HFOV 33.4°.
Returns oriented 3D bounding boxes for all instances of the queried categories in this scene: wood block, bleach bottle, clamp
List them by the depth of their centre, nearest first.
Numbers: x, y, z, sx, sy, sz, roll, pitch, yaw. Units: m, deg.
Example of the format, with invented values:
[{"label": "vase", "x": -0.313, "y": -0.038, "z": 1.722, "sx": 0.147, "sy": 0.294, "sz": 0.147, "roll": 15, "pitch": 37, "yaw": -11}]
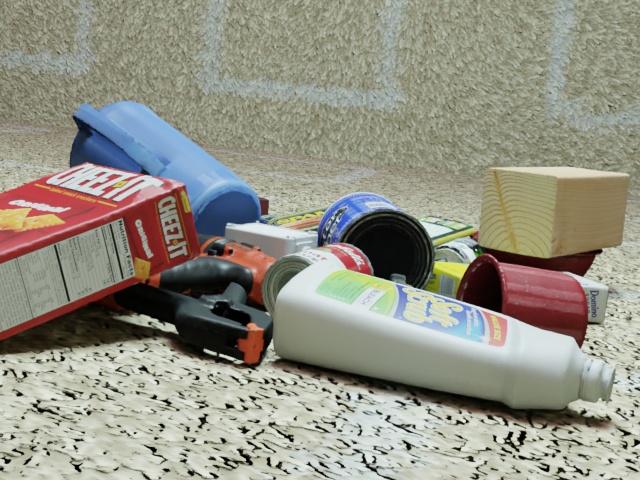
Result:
[{"label": "bleach bottle", "x": 0.095, "y": 0.077, "z": 0.806, "sx": 0.251, "sy": 0.068, "sz": 0.102, "roll": 11, "pitch": 19, "yaw": 22}, {"label": "clamp", "x": -0.081, "y": 0.062, "z": 0.877, "sx": 0.120, "sy": 0.039, "sz": 0.172, "roll": -6, "pitch": 18, "yaw": -37}, {"label": "wood block", "x": 0.274, "y": -0.036, "z": 1.235, "sx": 0.090, "sy": 0.091, "sz": 0.205, "roll": 11, "pitch": 10, "yaw": 36}]

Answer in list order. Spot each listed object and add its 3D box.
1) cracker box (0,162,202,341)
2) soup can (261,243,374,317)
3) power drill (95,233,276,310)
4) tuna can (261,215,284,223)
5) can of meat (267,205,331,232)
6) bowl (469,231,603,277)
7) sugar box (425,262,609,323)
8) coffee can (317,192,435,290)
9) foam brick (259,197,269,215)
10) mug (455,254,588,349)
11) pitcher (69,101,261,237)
[{"label": "cracker box", "x": -0.230, "y": 0.004, "z": 0.852, "sx": 0.213, "sy": 0.072, "sz": 0.164, "roll": -25, "pitch": 25, "yaw": -36}, {"label": "soup can", "x": -0.001, "y": 0.041, "z": 0.976, "sx": 0.069, "sy": 0.068, "sz": 0.102, "roll": 10, "pitch": 10, "yaw": 25}, {"label": "power drill", "x": -0.145, "y": 0.024, "z": 1.025, "sx": 0.187, "sy": 0.057, "sz": 0.185, "roll": -1, "pitch": 11, "yaw": -40}, {"label": "tuna can", "x": -0.044, "y": -0.011, "z": 1.425, "sx": 0.086, "sy": 0.034, "sz": 0.086, "roll": 6, "pitch": 8, "yaw": -1}, {"label": "can of meat", "x": -0.008, "y": 0.001, "z": 1.230, "sx": 0.102, "sy": 0.057, "sz": 0.084, "roll": -13, "pitch": 14, "yaw": -6}, {"label": "bowl", "x": 0.259, "y": 0.027, "z": 1.302, "sx": 0.162, "sy": 0.055, "sz": 0.162, "roll": 6, "pitch": 8, "yaw": -1}, {"label": "sugar box", "x": 0.201, "y": 0.053, "z": 1.117, "sx": 0.176, "sy": 0.048, "sz": 0.093, "roll": 2, "pitch": 9, "yaw": -19}, {"label": "coffee can", "x": 0.055, "y": 0.008, "z": 1.121, "sx": 0.102, "sy": 0.103, "sz": 0.140, "roll": 5, "pitch": 9, "yaw": -8}, {"label": "foam brick", "x": -0.117, "y": -0.035, "z": 1.479, "sx": 0.078, "sy": 0.051, "sz": 0.053, "roll": 0, "pitch": 11, "yaw": -35}, {"label": "mug", "x": 0.168, "y": 0.071, "z": 0.870, "sx": 0.081, "sy": 0.093, "sz": 0.117, "roll": 9, "pitch": 38, "yaw": -17}, {"label": "pitcher", "x": -0.184, "y": -0.068, "z": 1.240, "sx": 0.148, "sy": 0.145, "sz": 0.243, "roll": -10, "pitch": 31, "yaw": -39}]
